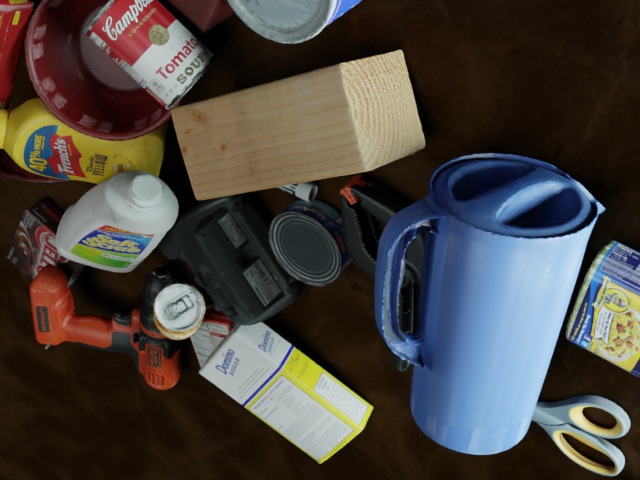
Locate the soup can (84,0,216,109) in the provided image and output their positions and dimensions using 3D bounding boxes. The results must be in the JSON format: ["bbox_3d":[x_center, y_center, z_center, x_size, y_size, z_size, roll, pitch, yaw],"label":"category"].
[{"bbox_3d":[-0.152,-0.176,0.963,0.102,0.068,0.069,43,139,-12],"label":"soup can"}]

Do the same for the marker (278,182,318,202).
[{"bbox_3d":[-0.057,-0.068,1.061,0.121,0.020,0.020,24,133,23],"label":"marker"}]

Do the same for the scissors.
[{"bbox_3d":[0.208,0.151,1.019,0.202,0.016,0.096,35,135,12],"label":"scissors"}]

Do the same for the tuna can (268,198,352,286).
[{"bbox_3d":[-0.007,0.001,1.062,0.086,0.033,0.086,21,132,25],"label":"tuna can"}]

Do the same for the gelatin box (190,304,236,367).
[{"bbox_3d":[-0.114,0.118,1.241,0.073,0.030,0.089,9,126,36],"label":"gelatin box"}]

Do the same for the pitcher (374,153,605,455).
[{"bbox_3d":[0.132,0.060,0.893,0.149,0.144,0.243,18,124,20],"label":"pitcher"}]

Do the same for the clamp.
[{"bbox_3d":[0.080,0.035,1.015,0.210,0.036,0.165,51,134,-7],"label":"clamp"}]

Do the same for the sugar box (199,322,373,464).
[{"bbox_3d":[-0.038,0.165,1.182,0.176,0.048,0.093,40,130,-3],"label":"sugar box"}]

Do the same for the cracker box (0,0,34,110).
[{"bbox_3d":[-0.372,-0.251,1.079,0.214,0.071,0.164,60,143,24],"label":"cracker box"}]

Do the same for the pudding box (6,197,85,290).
[{"bbox_3d":[-0.336,0.013,1.330,0.090,0.039,0.114,42,138,3],"label":"pudding box"}]

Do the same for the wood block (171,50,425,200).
[{"bbox_3d":[-0.023,-0.099,0.945,0.207,0.090,0.090,-7,101,41],"label":"wood block"}]

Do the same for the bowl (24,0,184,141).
[{"bbox_3d":[-0.199,-0.181,1.035,0.162,0.055,0.162,3,114,6],"label":"bowl"}]

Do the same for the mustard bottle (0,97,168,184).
[{"bbox_3d":[-0.258,-0.101,1.098,0.191,0.058,0.096,11,142,-11],"label":"mustard bottle"}]

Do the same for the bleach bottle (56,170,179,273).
[{"bbox_3d":[-0.209,-0.025,1.104,0.102,0.068,0.251,18,163,-15],"label":"bleach bottle"}]

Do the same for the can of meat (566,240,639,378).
[{"bbox_3d":[0.258,0.060,0.880,0.084,0.057,0.102,28,135,21],"label":"can of meat"}]

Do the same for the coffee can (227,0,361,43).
[{"bbox_3d":[0.003,-0.223,0.805,0.103,0.140,0.103,21,132,25],"label":"coffee can"}]

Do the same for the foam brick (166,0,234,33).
[{"bbox_3d":[-0.108,-0.235,0.950,0.078,0.052,0.051,40,137,5],"label":"foam brick"}]

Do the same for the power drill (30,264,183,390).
[{"bbox_3d":[-0.252,0.089,1.282,0.188,0.057,0.184,16,129,12],"label":"power drill"}]
